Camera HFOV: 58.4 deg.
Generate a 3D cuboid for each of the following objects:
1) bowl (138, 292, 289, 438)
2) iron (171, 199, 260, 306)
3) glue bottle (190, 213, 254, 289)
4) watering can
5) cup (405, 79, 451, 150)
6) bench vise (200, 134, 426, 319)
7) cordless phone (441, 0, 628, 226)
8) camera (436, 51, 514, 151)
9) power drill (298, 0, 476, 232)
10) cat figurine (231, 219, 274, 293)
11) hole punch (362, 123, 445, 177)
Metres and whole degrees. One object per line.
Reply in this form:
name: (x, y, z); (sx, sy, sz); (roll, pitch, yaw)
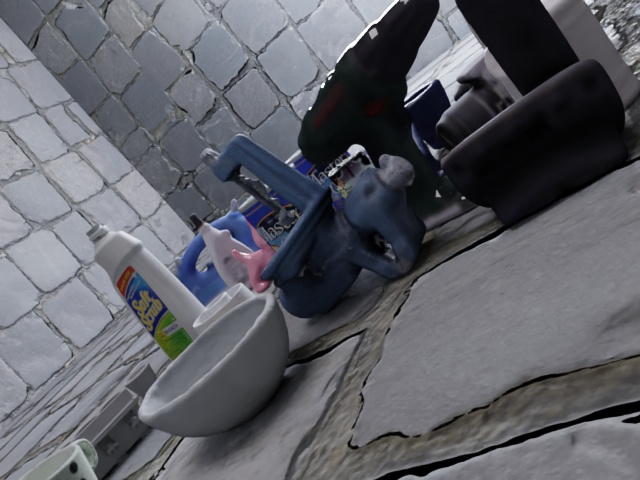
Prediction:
bowl: (-0.086, 0.131, 0.552); (0.167, 0.075, 0.167); (-38, 11, 9)
iron: (-0.212, 0.043, 1.156); (0.258, 0.141, 0.118); (-43, 11, -16)
glue bottle: (-0.177, 0.018, 1.055); (0.078, 0.173, 0.037); (-44, 12, -17)
watering can: (0.206, -0.192, 0.542); (0.100, 0.194, 0.173); (-35, 12, 24)
cup: (0.166, -0.183, 0.912); (0.117, 0.095, 0.092); (-36, 12, 21)
bench vise: (-0.008, -0.042, 0.595); (0.207, 0.220, 0.121); (-37, 11, 14)
cordless phone: (0.148, -0.120, 0.473); (0.147, 0.185, 0.094); (-36, 12, 21)
camera: (0.204, -0.173, 0.726); (0.137, 0.101, 0.143); (-41, 11, -3)
power drill: (0.087, -0.117, 0.609); (0.229, 0.208, 0.076); (-30, 15, 43)
cat figurine: (-0.091, 0.006, 0.955); (0.127, 0.118, 0.067); (-36, 12, 21)
hole punch: (0.107, -0.100, 0.788); (0.108, 0.091, 0.101); (-36, 12, 21)
